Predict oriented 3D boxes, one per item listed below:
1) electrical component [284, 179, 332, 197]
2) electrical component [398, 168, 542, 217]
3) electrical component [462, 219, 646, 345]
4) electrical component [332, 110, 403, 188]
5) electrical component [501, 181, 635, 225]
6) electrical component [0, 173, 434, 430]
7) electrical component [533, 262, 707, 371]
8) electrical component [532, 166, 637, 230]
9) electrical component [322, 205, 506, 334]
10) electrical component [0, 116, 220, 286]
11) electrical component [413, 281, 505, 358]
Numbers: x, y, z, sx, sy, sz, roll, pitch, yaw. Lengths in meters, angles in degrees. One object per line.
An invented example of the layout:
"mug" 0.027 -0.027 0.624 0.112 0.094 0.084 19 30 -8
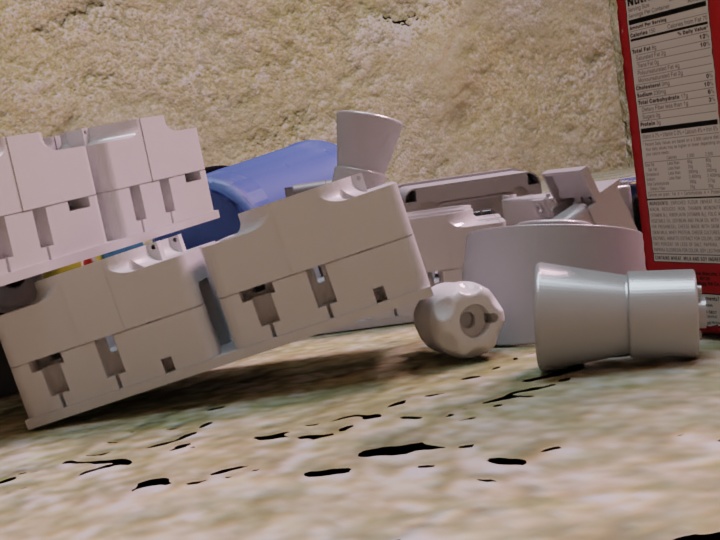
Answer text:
"electrical component" -0.011 -0.026 0.827 0.062 0.089 0.150 -8 5 5
"electrical component" 0.085 -0.035 0.853 0.113 0.078 0.057 -9 8 -9
"electrical component" 0.099 0.008 0.550 0.099 0.064 0.099 1 -5 0
"electrical component" 0.001 -0.068 0.703 0.044 0.065 0.044 10 0 0
"electrical component" 0.144 -0.025 0.727 0.062 0.061 0.096 -9 5 -14
"electrical component" -0.066 0.007 0.515 0.186 0.060 0.105 -18 5 2
"electrical component" 0.104 0.018 0.429 0.065 0.044 0.044 -2 6 14
"electrical component" 0.128 -0.018 0.637 0.064 0.081 0.042 -33 13 -18
"electrical component" 0.000 0.000 0.683 0.186 0.060 0.105 -8 5 5
"electrical component" -0.168 -0.033 0.533 0.105 0.060 0.186 -7 9 25
"electrical component" 0.042 0.023 0.507 0.035 0.035 0.061 -10 3 -18
